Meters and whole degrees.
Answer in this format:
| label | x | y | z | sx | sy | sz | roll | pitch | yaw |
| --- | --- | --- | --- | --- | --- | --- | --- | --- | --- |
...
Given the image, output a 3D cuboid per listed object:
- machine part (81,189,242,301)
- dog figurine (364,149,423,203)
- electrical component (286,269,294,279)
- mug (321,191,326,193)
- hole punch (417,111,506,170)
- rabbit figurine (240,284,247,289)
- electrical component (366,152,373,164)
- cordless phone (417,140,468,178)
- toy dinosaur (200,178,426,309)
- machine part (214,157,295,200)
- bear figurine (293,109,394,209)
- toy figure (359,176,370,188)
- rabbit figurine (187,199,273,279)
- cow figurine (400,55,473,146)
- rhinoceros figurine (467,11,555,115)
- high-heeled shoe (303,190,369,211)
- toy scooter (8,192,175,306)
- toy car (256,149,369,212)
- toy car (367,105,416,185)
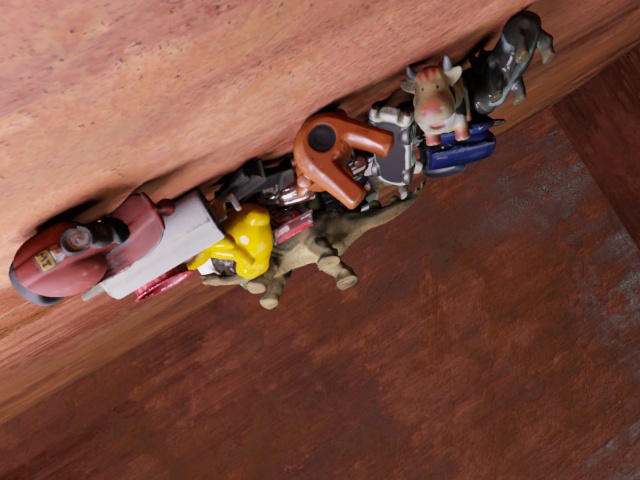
| label | x | y | z | sx | sy | sz | roll | pitch | yaw |
| --- | --- | --- | --- | --- | --- | --- | --- | --- | --- |
| machine part | -0.217 | 0.004 | 0.722 | 0.243 | 0.079 | 0.079 | -32 | 176 | -2 |
| dog figurine | 0.149 | -0.188 | 1.148 | 0.191 | 0.121 | 0.172 | -82 | 180 | -51 |
| electrical component | -0.076 | 0.024 | 1.230 | 0.134 | 0.058 | 0.115 | 80 | 34 | -80 |
| mug | 0.034 | -0.107 | 1.285 | 0.107 | 0.080 | 0.109 | -21 | -175 | 11 |
| hole punch | 0.236 | -0.163 | 0.918 | 0.142 | 0.092 | 0.116 | -9 | -160 | 7 |
| rabbit figurine | -0.158 | 0.011 | 1.264 | 0.170 | 0.121 | 0.159 | -48 | 174 | -15 |
| electrical component | 0.064 | -0.155 | 1.029 | 0.075 | 0.047 | 0.119 | -28 | 176 | -41 |
| cordless phone | 0.238 | -0.197 | 1.143 | 0.089 | 0.146 | 0.184 | -2 | 176 | -9 |
| toy dinosaur | -0.002 | -0.003 | 1.026 | 0.472 | 0.199 | 0.104 | -16 | 139 | 0 |
| machine part | -0.087 | -0.090 | 0.789 | 0.084 | 0.039 | 0.139 | -39 | 171 | 33 |
| bear figurine | 0.021 | -0.105 | 0.773 | 0.120 | 0.132 | 0.195 | -60 | 173 | -7 |
| toy figure | 0.084 | -0.148 | 1.195 | 0.064 | 0.058 | 0.154 | -55 | 166 | 15 |
| rabbit figurine | -0.167 | 0.006 | 0.882 | 0.173 | 0.122 | 0.162 | -14 | 167 | -20 |
| cow figurine | 0.179 | -0.209 | 0.794 | 0.086 | 0.127 | 0.195 | -10 | -159 | 23 |
| rhinoceros figurine | 0.278 | -0.266 | 0.846 | 0.073 | 0.112 | 0.190 | -12 | 156 | -25 |
| high-heeled shoe | 0.004 | -0.066 | 1.143 | 0.145 | 0.086 | 0.248 | -19 | 174 | 43 |
| toy scooter | -0.231 | 0.001 | 0.581 | 0.135 | 0.075 | 0.184 | -32 | 180 | 22 |
| toy car | -0.011 | -0.098 | 0.918 | 0.202 | 0.053 | 0.089 | -24 | 166 | 7 |
| toy car | 0.121 | -0.155 | 0.895 | 0.201 | 0.074 | 0.056 | 71 | 38 | -62 |
